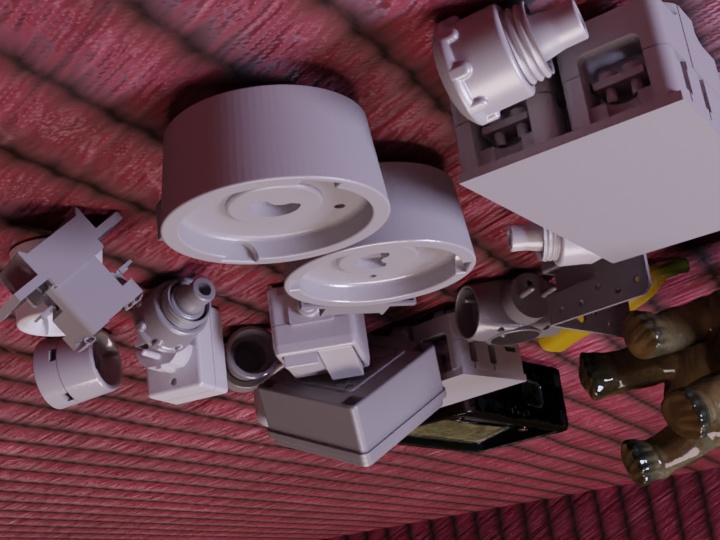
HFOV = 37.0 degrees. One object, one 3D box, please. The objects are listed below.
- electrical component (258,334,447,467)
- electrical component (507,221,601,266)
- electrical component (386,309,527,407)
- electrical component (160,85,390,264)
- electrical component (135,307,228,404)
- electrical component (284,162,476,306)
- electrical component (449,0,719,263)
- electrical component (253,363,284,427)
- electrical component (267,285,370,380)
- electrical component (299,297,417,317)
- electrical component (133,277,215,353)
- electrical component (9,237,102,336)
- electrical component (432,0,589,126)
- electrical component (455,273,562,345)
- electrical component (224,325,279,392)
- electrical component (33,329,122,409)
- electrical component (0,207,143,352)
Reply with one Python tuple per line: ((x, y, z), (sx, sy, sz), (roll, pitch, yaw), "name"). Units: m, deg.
((-0.006, 0.099, 0.864), (0.109, 0.056, 0.109), (6, -152, 41), "electrical component")
((0.126, -0.023, 0.691), (0.062, 0.043, 0.043), (-6, 162, -3), "electrical component")
((0.057, 0.084, 0.952), (0.150, 0.061, 0.089), (-24, 156, 40), "electrical component")
((-0.043, -0.049, 0.514), (0.108, 0.060, 0.108), (-7, 162, -2), "electrical component")
((-0.138, 0.057, 0.784), (0.047, 0.065, 0.077), (-15, 160, 20), "electrical component")
((0.007, -0.025, 0.609), (0.108, 0.060, 0.108), (-7, 162, -2), "electrical component")
((0.136, -0.065, 0.545), (0.105, 0.060, 0.186), (-19, 159, 30), "electrical component")
((-0.051, 0.116, 1.017), (0.095, 0.053, 0.059), (-17, 160, 25), "electrical component")
((-0.030, 0.045, 0.800), (0.062, 0.061, 0.096), (-10, 162, 5), "electrical component")
((0.000, 0.000, 0.711), (0.081, 0.042, 0.063), (-2, 157, -18), "electrical component")
((-0.122, 0.026, 0.733), (0.048, 0.048, 0.062), (8, 150, -39), "electrical component")
((-0.184, 0.011, 0.657), (0.055, 0.047, 0.055), (-7, 162, -2), "electrical component")
((0.065, -0.093, 0.457), (0.062, 0.048, 0.048), (-22, 158, 20), "electrical component")
((0.125, 0.027, 0.838), (0.077, 0.044, 0.079), (-1, 160, -21), "electrical component")
((-0.094, 0.075, 0.889), (0.045, 0.045, 0.055), (-2, 161, -18), "electrical component")
((-0.215, 0.074, 0.822), (0.047, 0.055, 0.055), (-16, 160, 12), "electrical component")
((-0.162, 0.008, 0.609), (0.081, 0.063, 0.042), (-47, -171, -38), "electrical component")
